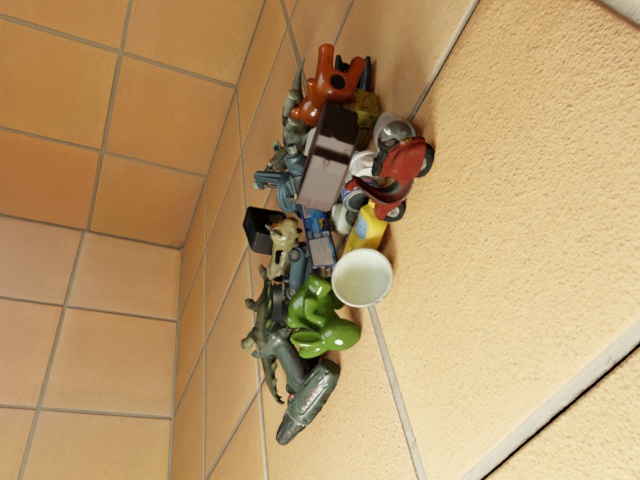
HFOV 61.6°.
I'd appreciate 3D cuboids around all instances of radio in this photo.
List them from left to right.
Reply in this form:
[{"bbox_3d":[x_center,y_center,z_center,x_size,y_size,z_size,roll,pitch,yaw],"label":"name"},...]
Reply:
[{"bbox_3d":[-0.164,-0.028,1.695,0.230,0.131,0.073,-123,48,-62],"label":"radio"}]

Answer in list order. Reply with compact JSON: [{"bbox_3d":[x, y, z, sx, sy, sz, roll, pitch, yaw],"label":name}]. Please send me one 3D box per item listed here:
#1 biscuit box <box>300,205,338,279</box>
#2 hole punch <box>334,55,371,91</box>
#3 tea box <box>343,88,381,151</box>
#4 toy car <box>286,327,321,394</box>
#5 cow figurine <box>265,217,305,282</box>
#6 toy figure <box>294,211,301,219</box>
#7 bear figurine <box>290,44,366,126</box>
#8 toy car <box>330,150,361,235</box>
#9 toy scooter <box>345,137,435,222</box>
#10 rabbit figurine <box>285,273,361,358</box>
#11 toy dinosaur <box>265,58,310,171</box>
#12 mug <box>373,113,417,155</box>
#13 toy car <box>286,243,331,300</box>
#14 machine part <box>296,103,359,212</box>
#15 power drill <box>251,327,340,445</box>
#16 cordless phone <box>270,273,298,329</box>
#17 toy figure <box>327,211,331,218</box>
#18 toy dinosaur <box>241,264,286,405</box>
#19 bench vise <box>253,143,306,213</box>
[{"bbox_3d":[-0.003,-0.004,1.256,0.062,0.059,0.203,82,177,-51],"label":"biscuit box"},{"bbox_3d":[0.084,-0.396,1.363,0.115,0.092,0.142,70,-158,-73],"label":"hole punch"},{"bbox_3d":[0.078,-0.269,1.305,0.169,0.068,0.098,-54,31,43],"label":"tea box"},{"bbox_3d":[-0.027,0.299,1.282,0.089,0.053,0.202,12,92,48],"label":"toy car"},{"bbox_3d":[-0.101,0.027,1.516,0.086,0.127,0.194,-132,54,-61],"label":"cow figurine"},{"bbox_3d":[-0.050,-0.139,1.578,0.064,0.058,0.154,-15,-59,-70],"label":"toy figure"},{"bbox_3d":[0.014,-0.348,1.267,0.196,0.120,0.132,156,128,-70],"label":"bear figurine"},{"bbox_3d":[0.067,-0.112,1.263,0.073,0.056,0.201,-175,96,-69],"label":"toy car"},{"bbox_3d":[0.125,-0.121,1.016,0.075,0.135,0.183,-109,38,-56],"label":"toy scooter"},{"bbox_3d":[0.005,0.175,1.147,0.159,0.121,0.170,-39,47,-13],"label":"rabbit figurine"},{"bbox_3d":[-0.078,-0.366,1.700,0.192,0.131,0.405,135,147,-54],"label":"toy dinosaur"},{"bbox_3d":[0.145,-0.210,1.104,0.107,0.081,0.109,-92,18,-59],"label":"mug"},{"bbox_3d":[-0.017,0.086,1.301,0.103,0.109,0.161,-8,63,29],"label":"toy car"},{"bbox_3d":[0.017,-0.179,1.187,0.201,0.087,0.201,-80,7,-47],"label":"machine part"},{"bbox_3d":[-0.072,0.320,1.222,0.232,0.086,0.207,-49,56,20],"label":"power drill"},{"bbox_3d":[-0.049,0.138,1.418,0.184,0.088,0.147,-42,39,39],"label":"cordless phone"},{"bbox_3d":[0.006,-0.112,1.370,0.082,0.089,0.180,32,109,25],"label":"toy figure"},{"bbox_3d":[-0.145,0.260,1.537,0.198,0.105,0.471,-50,38,44],"label":"toy dinosaur"},{"bbox_3d":[-0.097,-0.163,1.473,0.241,0.223,0.129,9,51,34],"label":"bench vise"}]
